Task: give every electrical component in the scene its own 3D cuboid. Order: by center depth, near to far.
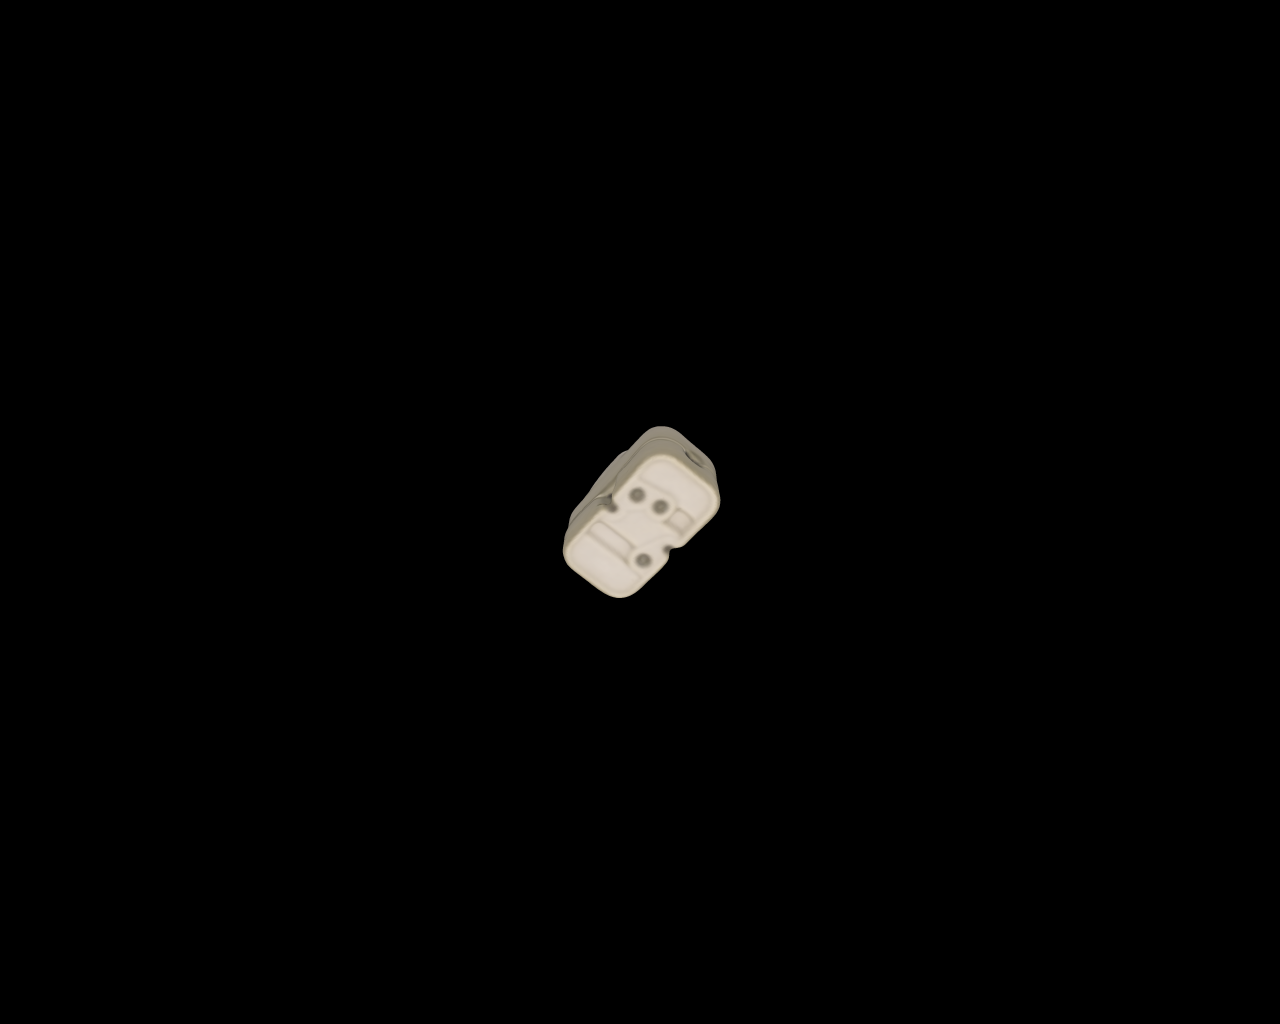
[{"bbox_3d":[0.001,-0.003,0.650,0.053,0.095,0.059,38,20,-16],"label":"electrical component"}]
